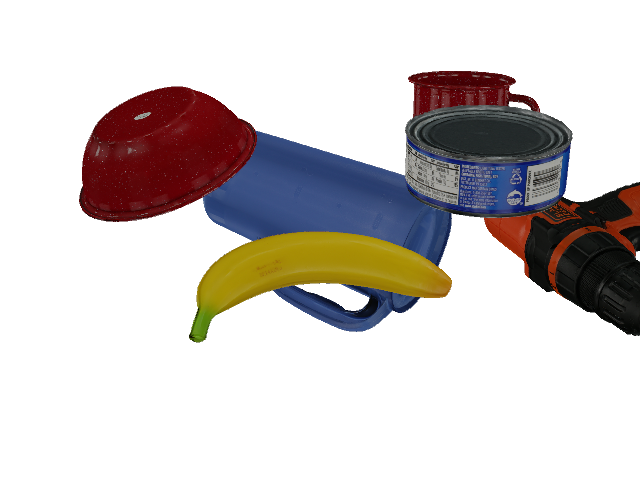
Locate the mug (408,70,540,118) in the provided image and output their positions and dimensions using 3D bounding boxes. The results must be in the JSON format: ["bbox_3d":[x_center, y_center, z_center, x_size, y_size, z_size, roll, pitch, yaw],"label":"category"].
[{"bbox_3d":[0.134,-0.101,0.935,0.117,0.081,0.093,4,17,12],"label":"mug"}]

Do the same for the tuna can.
[{"bbox_3d":[0.087,-0.043,0.560,0.086,0.034,0.086,0,24,0],"label":"tuna can"}]

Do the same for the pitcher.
[{"bbox_3d":[-0.001,-0.020,1.088,0.243,0.145,0.149,22,26,23],"label":"pitcher"}]

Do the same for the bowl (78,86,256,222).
[{"bbox_3d":[-0.138,-0.083,0.893,0.162,0.055,0.162,-15,32,10],"label":"bowl"}]

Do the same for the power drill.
[{"bbox_3d":[0.231,-0.004,0.734,0.187,0.057,0.185,-11,29,-19],"label":"power drill"}]

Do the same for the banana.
[{"bbox_3d":[-0.005,0.025,0.753,0.197,0.069,0.037,-10,-19,-19],"label":"banana"}]
